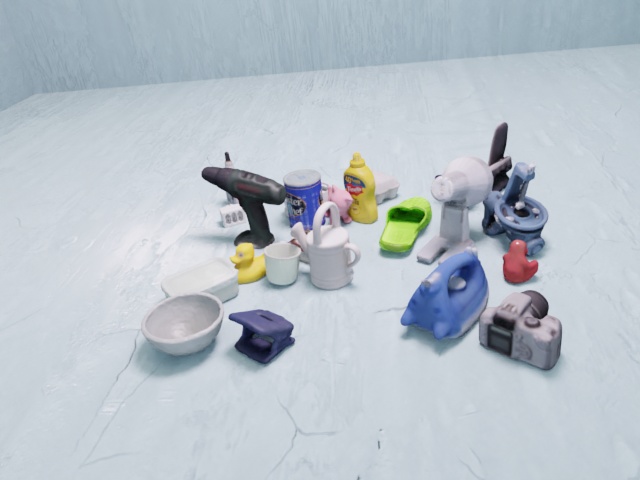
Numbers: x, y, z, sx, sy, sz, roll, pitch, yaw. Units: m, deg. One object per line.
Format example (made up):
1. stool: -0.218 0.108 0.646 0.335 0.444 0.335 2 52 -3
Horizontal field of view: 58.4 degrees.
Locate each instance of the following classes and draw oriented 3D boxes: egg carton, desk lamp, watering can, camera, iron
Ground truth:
1. egg carton: 0.150 -0.147 1.657 0.151 0.069 0.107 -24 34 -27
2. desk lamp: 0.317 -0.073 1.345 0.117 0.214 0.204 15 36 33
3. watering can: 0.011 0.006 1.290 0.172 0.194 0.101 1 31 14
4. camera: 0.385 0.147 1.059 0.142 0.101 0.137 19 39 38
5. iron: 0.269 0.086 1.148 0.118 0.142 0.259 19 38 37

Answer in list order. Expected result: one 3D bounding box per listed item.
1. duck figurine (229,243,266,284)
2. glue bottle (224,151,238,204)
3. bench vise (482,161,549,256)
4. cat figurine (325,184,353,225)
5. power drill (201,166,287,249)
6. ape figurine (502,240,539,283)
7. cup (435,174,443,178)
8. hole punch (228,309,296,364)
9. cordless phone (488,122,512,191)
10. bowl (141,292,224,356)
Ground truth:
1. duck figurine: -0.170 0.047 1.366 0.105 0.086 0.077 -21 32 -23
2. glue bottle: -0.260 -0.179 1.693 0.037 0.173 0.077 -21 33 -24
3. bench vise: 0.441 -0.092 1.344 0.122 0.220 0.206 -26 35 -30
4. cat figurine: 0.047 -0.104 1.553 0.067 0.118 0.127 -15 30 -13
5. power drill: -0.191 -0.087 1.480 0.229 0.209 0.076 5 32 21
6. ape figurine: 0.431 0.042 1.243 0.076 0.092 0.077 -24 34 -28
7. cup: 0.367 -0.131 1.556 0.117 0.095 0.092 12 34 30
8. hole punch: -0.114 0.172 1.129 0.108 0.091 0.101 18 38 37
9. cordless phone: 0.483 -0.232 1.617 0.093 0.185 0.148 17 37 36
10. bowl: -0.271 0.181 1.162 0.167 0.075 0.167 -5 30 3
